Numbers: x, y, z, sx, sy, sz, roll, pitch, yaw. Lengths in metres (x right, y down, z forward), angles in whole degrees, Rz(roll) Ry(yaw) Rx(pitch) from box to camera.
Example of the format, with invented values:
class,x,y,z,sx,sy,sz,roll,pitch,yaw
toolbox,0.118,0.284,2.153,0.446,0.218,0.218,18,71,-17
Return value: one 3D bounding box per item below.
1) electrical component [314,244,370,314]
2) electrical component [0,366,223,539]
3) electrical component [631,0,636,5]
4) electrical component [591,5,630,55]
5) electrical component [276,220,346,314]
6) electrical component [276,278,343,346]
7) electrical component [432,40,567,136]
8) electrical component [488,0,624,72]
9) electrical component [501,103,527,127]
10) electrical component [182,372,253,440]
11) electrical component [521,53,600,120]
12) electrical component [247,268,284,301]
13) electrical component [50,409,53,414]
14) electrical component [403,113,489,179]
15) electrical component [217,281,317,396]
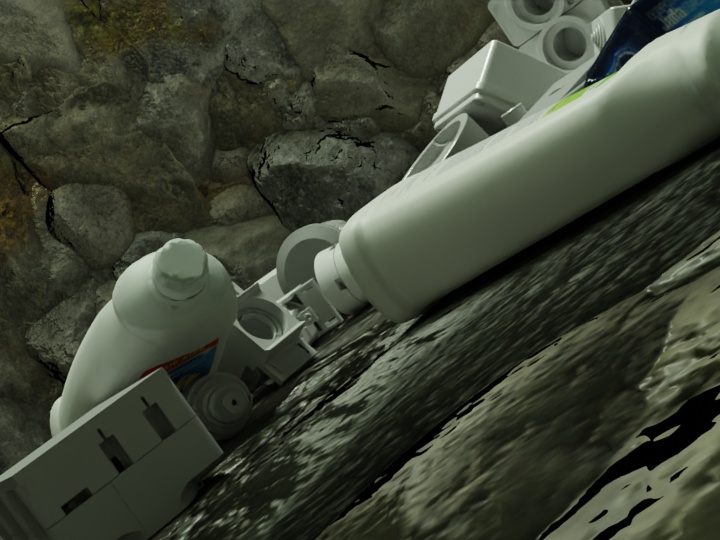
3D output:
class,x,y,z,sx,sy,sz,roll,pitch,yaw
electrical component,0.000,0.000,0.835,0.047,0.055,0.055,-29,6,27
electrical component,-0.142,0.113,0.574,0.089,0.061,0.150,-37,4,-30
electrical component,0.246,-0.188,0.765,0.061,0.096,0.061,-65,-7,19
electrical component,0.237,-0.187,0.863,0.100,0.048,0.099,-7,5,3
electrical component,-0.027,-0.003,0.924,0.080,0.080,0.051,-34,-1,25
electrical component,-0.060,0.048,0.850,0.081,0.042,0.064,-35,5,19
electrical component,0.134,-0.139,0.931,0.109,0.109,0.056,155,135,-72
electrical component,0.198,-0.210,0.982,0.089,0.150,0.062,-33,3,36
electrical component,0.125,-0.089,0.766,0.048,0.062,0.048,-35,3,2
electrical component,-0.083,0.081,0.638,0.040,0.040,0.078,-37,4,-21
electrical component,0.131,-0.084,0.653,0.096,0.061,0.062,-38,4,-34
electrical component,-0.075,0.037,0.960,0.042,0.063,0.081,-34,3,37
electrical component,-0.207,0.133,0.815,0.047,0.075,0.083,-34,4,19
electrical component,0.078,-0.069,0.896,0.108,0.060,0.108,-51,10,13
electrical component,-0.076,0.051,0.750,0.042,0.081,0.063,-38,-18,-46
